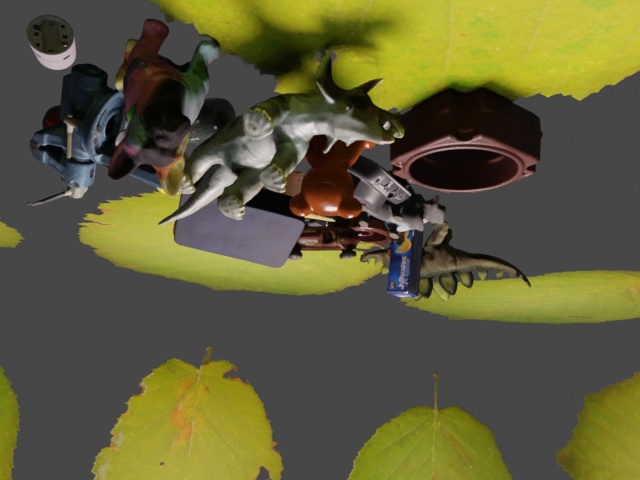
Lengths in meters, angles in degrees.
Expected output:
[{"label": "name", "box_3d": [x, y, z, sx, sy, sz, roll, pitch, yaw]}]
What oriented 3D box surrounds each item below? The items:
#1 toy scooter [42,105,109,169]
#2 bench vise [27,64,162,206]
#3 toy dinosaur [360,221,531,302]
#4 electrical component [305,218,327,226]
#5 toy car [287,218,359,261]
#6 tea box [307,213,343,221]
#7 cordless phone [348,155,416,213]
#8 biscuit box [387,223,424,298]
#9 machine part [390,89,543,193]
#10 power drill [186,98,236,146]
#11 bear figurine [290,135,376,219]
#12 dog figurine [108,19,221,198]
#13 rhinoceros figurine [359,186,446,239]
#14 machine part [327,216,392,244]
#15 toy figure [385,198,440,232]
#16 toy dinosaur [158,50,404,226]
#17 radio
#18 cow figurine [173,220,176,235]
[{"label": "toy scooter", "box_3d": [-0.388, -0.166, 0.951, 0.135, 0.075, 0.183, 33, 180, 22]}, {"label": "bench vise", "box_3d": [-0.317, -0.136, 0.819, 0.241, 0.223, 0.129, 24, -162, 3]}, {"label": "toy dinosaur", "box_3d": [0.296, 0.057, 1.376, 0.472, 0.198, 0.105, -4, 165, 38]}, {"label": "electrical component", "box_3d": [-0.024, -0.045, 1.254, 0.075, 0.119, 0.047, -8, 162, 33]}, {"label": "toy car", "box_3d": [-0.002, -0.003, 1.149, 0.202, 0.089, 0.053, 1, 164, -32]}, {"label": "tea box", "box_3d": [0.018, -0.096, 1.145, 0.098, 0.068, 0.169, 9, 166, -12]}, {"label": "cordless phone", "box_3d": [0.154, -0.128, 1.003, 0.184, 0.089, 0.146, -16, 156, 27]}, {"label": "biscuit box", "box_3d": [0.212, 0.039, 1.321, 0.059, 0.202, 0.062, -3, 162, 33]}, {"label": "machine part", "box_3d": [0.227, -0.146, 0.856, 0.201, 0.087, 0.201, 15, 161, -30]}, {"label": "power drill", "box_3d": [-0.205, -0.174, 0.939, 0.232, 0.086, 0.207, -7, 154, 37]}, {"label": "bear figurine", "box_3d": [0.024, -0.114, 0.831, 0.120, 0.196, 0.132, -2, 165, 13]}, {"label": "dog figurine", "box_3d": [-0.216, -0.160, 0.701, 0.108, 0.219, 0.192, 19, 159, -32]}, {"label": "rhinoceros figurine", "box_3d": [0.170, -0.065, 1.144, 0.191, 0.112, 0.073, 13, 139, 19]}, {"label": "machine part", "box_3d": [0.106, -0.034, 1.374, 0.179, 0.056, 0.179, 5, 166, 1]}, {"label": "toy figure", "box_3d": [0.218, -0.058, 1.253, 0.064, 0.057, 0.154, -32, -172, -37]}, {"label": "toy dinosaur", "box_3d": [-0.082, -0.136, 0.759, 0.405, 0.192, 0.131, -15, 116, 40]}, {"label": "radio", "box_3d": [-0.154, -0.034, 1.012, 0.229, 0.073, 0.131, 15, 126, -14]}, {"label": "cow figurine", "box_3d": [-0.234, -0.027, 1.148, 0.168, 0.068, 0.098, -4, 169, 37]}]
